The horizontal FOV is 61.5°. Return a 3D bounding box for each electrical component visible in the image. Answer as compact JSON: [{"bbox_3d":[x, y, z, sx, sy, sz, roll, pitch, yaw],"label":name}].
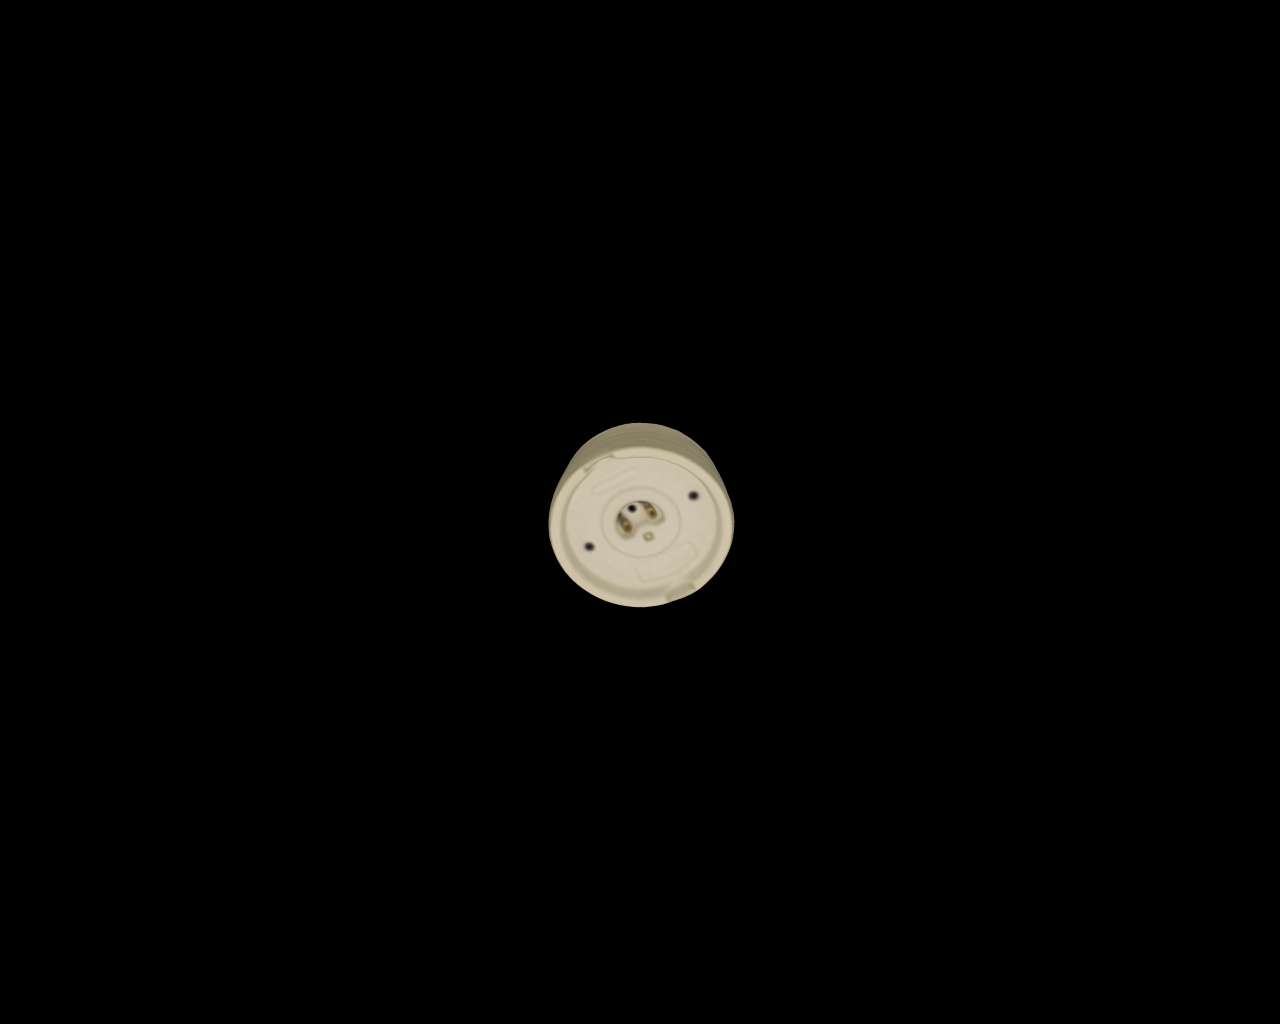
[{"bbox_3d":[0.001,-0.003,0.650,0.108,0.108,0.060,0,27,0],"label":"electrical component"}]
